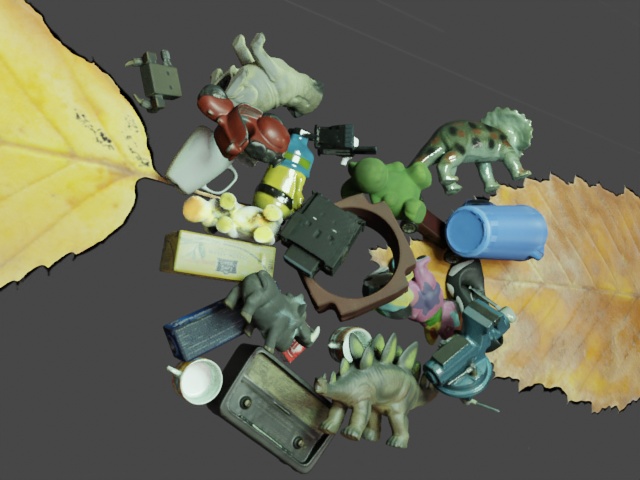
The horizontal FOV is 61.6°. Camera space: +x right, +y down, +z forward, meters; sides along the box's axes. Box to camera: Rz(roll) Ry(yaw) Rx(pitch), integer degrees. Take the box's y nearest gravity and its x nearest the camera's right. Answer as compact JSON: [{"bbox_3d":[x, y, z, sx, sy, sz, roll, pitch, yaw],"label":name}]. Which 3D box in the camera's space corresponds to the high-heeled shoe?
[{"bbox_3d":[0.351,0.117,1.168,0.086,0.145,0.248,18,79,-29],"label":"high-heeled shoe"}]

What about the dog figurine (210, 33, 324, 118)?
[{"bbox_3d":[-0.092,-0.256,0.977,0.190,0.121,0.172,34,94,-39],"label":"dog figurine"}]

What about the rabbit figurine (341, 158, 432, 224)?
[{"bbox_3d":[0.117,-0.117,1.044,0.170,0.159,0.121,25,81,-49],"label":"rabbit figurine"}]

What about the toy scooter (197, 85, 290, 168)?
[{"bbox_3d":[-0.117,-0.168,0.873,0.183,0.075,0.135,25,35,-39],"label":"toy scooter"}]

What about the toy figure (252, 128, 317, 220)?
[{"bbox_3d":[-0.065,-0.119,0.988,0.089,0.082,0.180,16,85,-8],"label":"toy figure"}]

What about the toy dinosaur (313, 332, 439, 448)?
[{"bbox_3d":[0.127,0.277,0.998,0.470,0.105,0.198,30,68,-50],"label":"toy dinosaur"}]

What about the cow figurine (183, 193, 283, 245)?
[{"bbox_3d":[-0.147,-0.035,0.926,0.167,0.098,0.068,14,79,5],"label":"cow figurine"}]

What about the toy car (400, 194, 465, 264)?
[{"bbox_3d":[0.246,-0.022,1.173,0.202,0.053,0.089,34,50,-25],"label":"toy car"}]

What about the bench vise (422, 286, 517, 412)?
[{"bbox_3d":[0.296,0.233,1.049,0.223,0.129,0.240,-42,135,-28],"label":"bench vise"}]

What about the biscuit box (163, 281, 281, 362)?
[{"bbox_3d":[-0.161,0.135,0.921,0.203,0.059,0.062,-23,99,-30],"label":"biscuit box"}]

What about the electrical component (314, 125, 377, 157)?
[{"bbox_3d":[0.049,-0.190,1.033,0.119,0.075,0.047,0,85,8],"label":"electrical component"}]

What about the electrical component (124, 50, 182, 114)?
[{"bbox_3d":[-0.278,-0.266,0.901,0.078,0.045,0.102,-24,102,-58],"label":"electrical component"}]

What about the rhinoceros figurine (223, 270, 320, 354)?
[{"bbox_3d":[-0.074,0.124,0.890,0.112,0.073,0.190,-51,131,-18],"label":"rhinoceros figurine"}]

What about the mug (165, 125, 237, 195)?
[{"bbox_3d":[-0.202,-0.120,0.915,0.107,0.081,0.109,-46,114,-13],"label":"mug"}]

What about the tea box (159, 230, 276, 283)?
[{"bbox_3d":[-0.171,0.033,0.902,0.169,0.098,0.068,10,81,-27],"label":"tea box"}]

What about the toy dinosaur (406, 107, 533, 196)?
[{"bbox_3d":[0.332,-0.206,1.209,0.405,0.131,0.192,-2,70,-23],"label":"toy dinosaur"}]

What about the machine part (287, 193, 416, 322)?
[{"bbox_3d":[0.057,0.033,0.986,0.201,0.087,0.201,-24,72,-5],"label":"machine part"}]

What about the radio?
[{"bbox_3d":[-0.079,0.297,0.946,0.229,0.073,0.131,44,67,-20],"label":"radio"}]

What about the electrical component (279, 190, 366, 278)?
[{"bbox_3d":[-0.002,-0.003,0.925,0.115,0.058,0.134,31,74,13],"label":"electrical component"}]

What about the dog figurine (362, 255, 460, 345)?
[{"bbox_3d":[0.200,0.145,1.104,0.191,0.108,0.219,-34,105,-29],"label":"dog figurine"}]
